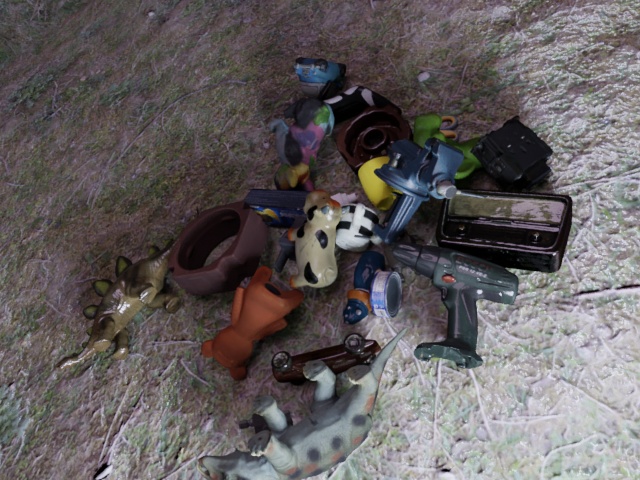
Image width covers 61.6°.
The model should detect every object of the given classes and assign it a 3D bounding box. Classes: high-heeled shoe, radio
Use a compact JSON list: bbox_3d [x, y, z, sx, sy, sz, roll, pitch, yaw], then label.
[{"bbox_3d":[0.068,-0.304,1.328,0.249,0.086,0.145,26,91,27],"label":"high-heeled shoe"},{"bbox_3d":[0.336,-0.020,0.994,0.230,0.073,0.131,6,59,29],"label":"radio"}]

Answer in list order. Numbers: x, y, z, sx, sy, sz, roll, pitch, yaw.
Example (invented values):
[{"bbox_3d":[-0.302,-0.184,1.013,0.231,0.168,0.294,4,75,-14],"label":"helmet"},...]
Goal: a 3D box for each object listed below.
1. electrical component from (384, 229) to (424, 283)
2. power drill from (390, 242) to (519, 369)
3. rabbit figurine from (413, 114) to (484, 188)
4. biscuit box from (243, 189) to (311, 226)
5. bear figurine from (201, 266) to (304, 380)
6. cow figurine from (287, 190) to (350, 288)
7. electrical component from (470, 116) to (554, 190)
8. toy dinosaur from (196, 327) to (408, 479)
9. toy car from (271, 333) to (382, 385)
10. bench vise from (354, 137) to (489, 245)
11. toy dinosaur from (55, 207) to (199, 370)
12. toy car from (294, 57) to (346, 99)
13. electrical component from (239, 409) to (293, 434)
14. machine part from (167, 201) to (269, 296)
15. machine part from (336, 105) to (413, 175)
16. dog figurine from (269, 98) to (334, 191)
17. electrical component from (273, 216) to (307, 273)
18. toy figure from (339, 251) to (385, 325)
[{"bbox_3d":[0.173,0.029,1.055,0.078,0.045,0.102,-40,45,21],"label":"electrical component"},{"bbox_3d":[0.219,0.111,0.939,0.232,0.085,0.207,11,58,14],"label":"power drill"},{"bbox_3d":[0.276,-0.178,1.112,0.170,0.121,0.159,3,58,9],"label":"rabbit figurine"},{"bbox_3d":[-0.081,-0.072,1.218,0.203,0.059,0.063,6,49,32],"label":"biscuit box"},{"bbox_3d":[-0.136,0.167,1.068,0.120,0.132,0.195,34,106,4],"label":"bear figurine"},{"bbox_3d":[-0.002,-0.003,1.062,0.127,0.085,0.194,-6,83,49],"label":"cow figurine"},{"bbox_3d":[0.384,-0.164,1.052,0.115,0.058,0.134,-34,75,-21],"label":"electrical component"},{"bbox_3d":[0.000,0.311,0.873,0.405,0.191,0.131,-25,32,-14],"label":"toy dinosaur"},{"bbox_3d":[0.010,0.219,0.963,0.202,0.089,0.053,-15,50,13],"label":"toy car"},{"bbox_3d":[0.171,-0.084,1.023,0.224,0.129,0.240,48,117,46],"label":"bench vise"},{"bbox_3d":[-0.417,0.108,1.229,0.471,0.104,0.199,-45,47,-17],"label":"toy dinosaur"},{"bbox_3d":[-0.002,-0.419,1.409,0.109,0.161,0.102,12,107,24],"label":"toy car"},{"bbox_3d":[-0.096,0.323,0.950,0.094,0.063,0.021,-9,94,-9],"label":"electrical component"},{"bbox_3d":[-0.223,0.021,1.190,0.201,0.087,0.201,-11,48,30],"label":"machine part"},{"bbox_3d":[0.129,-0.225,1.236,0.179,0.056,0.179,-11,61,21],"label":"machine part"},{"bbox_3d":[-0.037,-0.205,1.266,0.191,0.108,0.219,-32,52,30],"label":"dog figurine"},{"bbox_3d":[-0.054,0.016,1.146,0.048,0.074,0.119,10,58,30],"label":"electrical component"},{"bbox_3d":[0.086,0.096,1.037,0.058,0.064,0.154,22,68,-6],"label":"toy figure"}]
